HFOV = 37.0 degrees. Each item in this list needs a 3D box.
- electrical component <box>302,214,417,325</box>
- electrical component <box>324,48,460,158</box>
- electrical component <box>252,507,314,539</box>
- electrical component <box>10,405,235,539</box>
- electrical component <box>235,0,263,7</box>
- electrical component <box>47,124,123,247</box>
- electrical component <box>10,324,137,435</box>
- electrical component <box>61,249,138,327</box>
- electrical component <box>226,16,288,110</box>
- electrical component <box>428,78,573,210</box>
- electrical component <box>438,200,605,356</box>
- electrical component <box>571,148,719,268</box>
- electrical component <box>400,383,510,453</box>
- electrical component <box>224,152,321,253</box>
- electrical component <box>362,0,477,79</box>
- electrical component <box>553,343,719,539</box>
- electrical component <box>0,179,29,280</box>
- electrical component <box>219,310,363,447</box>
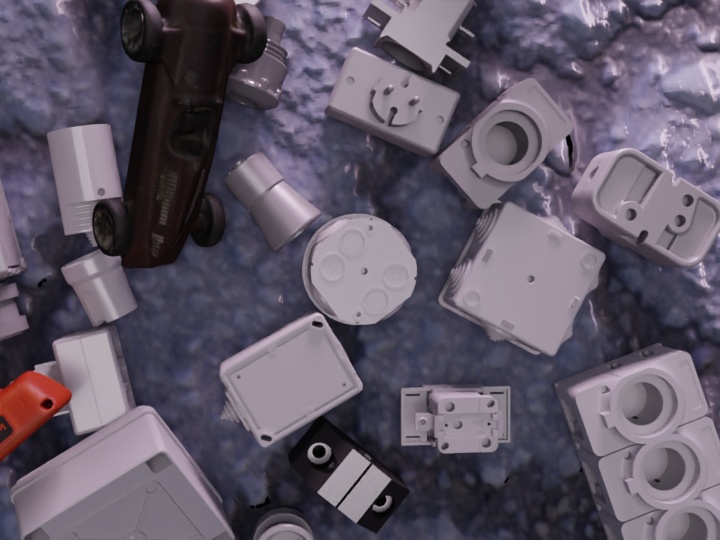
[{"bbox_3d":[0.000,0.000,0.761,0.080,0.051,0.080,0,92,-7],"label":"electrical component"},{"bbox_3d":[0.024,-0.118,0.748,0.083,0.076,0.047,23,89,-7],"label":"electrical component"},{"bbox_3d":[-0.054,0.195,0.759,0.045,0.055,0.045,0,92,-7],"label":"electrical component"},{"bbox_3d":[-0.158,0.164,0.723,0.109,0.056,0.108,-31,127,-5],"label":"electrical component"},{"bbox_3d":[-0.099,-0.197,0.737,0.096,0.061,0.062,-45,103,0],"label":"electrical component"},{"bbox_3d":[-0.187,-0.057,0.740,0.043,0.043,0.081,-10,93,-7],"label":"electrical component"},{"bbox_3d":[-0.201,0.079,0.741,0.077,0.047,0.065,-14,93,-6],"label":"electrical component"},{"bbox_3d":[-0.179,0.011,0.746,0.040,0.040,0.046,-24,100,-6],"label":"electrical component"},{"bbox_3d":[-0.071,-0.146,0.752,0.048,0.048,0.062,21,82,-7],"label":"electrical component"},{"bbox_3d":[0.100,-0.089,0.768,0.089,0.056,0.050,-42,96,-4],"label":"electrical component"},{"bbox_3d":[0.117,0.006,0.777,0.100,0.048,0.099,28,88,-7],"label":"electrical component"},{"bbox_3d":[0.206,-0.044,0.780,0.095,0.059,0.053,31,88,-7],"label":"electrical component"},{"bbox_3d":[0.071,0.106,0.767,0.081,0.064,0.042,-1,93,-7],"label":"electrical component"},{"bbox_3d":[-0.064,-0.050,0.757,0.044,0.044,0.065,-40,91,-4],"label":"electrical component"},{"bbox_3d":[0.046,-0.175,0.766,0.081,0.042,0.063,32,84,-7],"label":"electrical component"},{"bbox_3d":[0.214,0.141,0.786,0.089,0.062,0.150,-20,94,-6],"label":"electrical component"},{"bbox_3d":[-0.270,-0.035,0.722,0.061,0.062,0.096,-15,94,-6],"label":"electrical component"},{"bbox_3d":[-0.055,0.077,0.752,0.096,0.061,0.061,-30,95,-5],"label":"electrical component"}]
